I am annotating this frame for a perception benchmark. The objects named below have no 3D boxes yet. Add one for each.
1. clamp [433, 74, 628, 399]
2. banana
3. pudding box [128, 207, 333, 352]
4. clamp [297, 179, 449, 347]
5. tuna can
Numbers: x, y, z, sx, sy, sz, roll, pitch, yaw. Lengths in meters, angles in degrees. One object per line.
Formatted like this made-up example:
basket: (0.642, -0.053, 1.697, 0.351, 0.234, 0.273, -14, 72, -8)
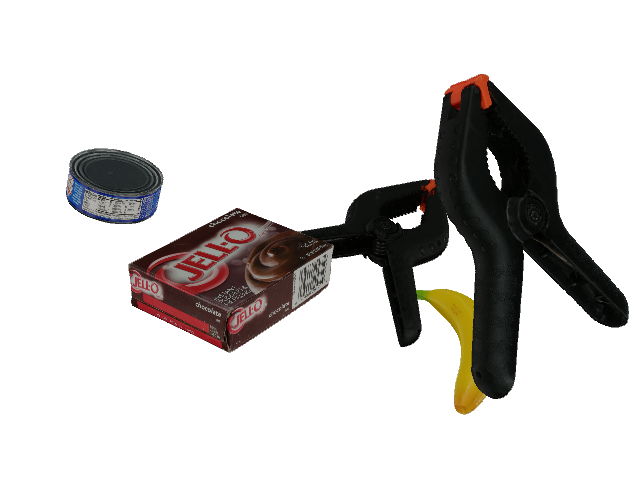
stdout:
clamp: (0.101, -0.002, 0.584, 0.120, 0.171, 0.039, -34, 8, -40)
banana: (0.150, 0.107, 1.118, 0.069, 0.037, 0.198, -25, 33, 4)
pudding box: (-0.059, 0.024, 0.724, 0.090, 0.039, 0.113, 22, 32, 31)
clamp: (0.059, 0.008, 0.929, 0.165, 0.036, 0.209, 32, 42, 25)
tuna can: (-0.190, -0.050, 0.981, 0.086, 0.034, 0.086, 13, 29, -7)
